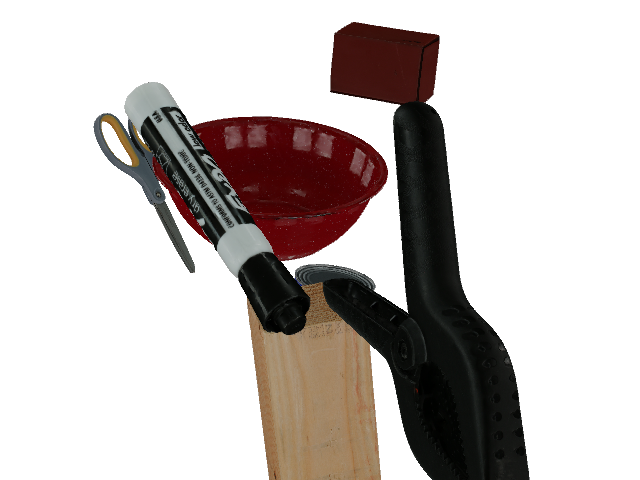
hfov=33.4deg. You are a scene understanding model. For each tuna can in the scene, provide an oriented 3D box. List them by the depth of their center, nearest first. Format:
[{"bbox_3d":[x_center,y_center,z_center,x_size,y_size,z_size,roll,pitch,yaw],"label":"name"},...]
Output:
[{"bbox_3d":[0.013,0.056,1.123,0.086,0.034,0.086,9,18,-3],"label":"tuna can"}]

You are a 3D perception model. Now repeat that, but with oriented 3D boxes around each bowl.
[{"bbox_3d":[-0.035,-0.031,0.743,0.162,0.055,0.162,3,28,-2],"label":"bowl"}]

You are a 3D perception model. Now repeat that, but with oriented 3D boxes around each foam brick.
[{"bbox_3d":[0.053,-0.145,0.878,0.078,0.051,0.053,13,25,18],"label":"foam brick"}]

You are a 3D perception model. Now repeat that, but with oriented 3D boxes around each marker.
[{"bbox_3d":[-0.038,-0.013,0.387,0.020,0.020,0.121,0,44,-44],"label":"marker"}]

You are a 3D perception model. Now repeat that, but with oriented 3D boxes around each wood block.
[{"bbox_3d":[-0.004,0.150,0.935,0.090,0.206,0.091,-9,20,-11],"label":"wood block"}]

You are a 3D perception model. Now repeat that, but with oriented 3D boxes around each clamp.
[{"bbox_3d":[0.058,0.044,0.545,0.036,0.165,0.210,-5,46,-21],"label":"clamp"}]

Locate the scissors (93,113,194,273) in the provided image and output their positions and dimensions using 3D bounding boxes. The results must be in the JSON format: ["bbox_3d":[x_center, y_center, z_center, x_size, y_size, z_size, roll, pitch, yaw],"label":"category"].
[{"bbox_3d":[-0.182,-0.067,1.217,0.016,0.201,0.096,-21,21,42],"label":"scissors"}]
